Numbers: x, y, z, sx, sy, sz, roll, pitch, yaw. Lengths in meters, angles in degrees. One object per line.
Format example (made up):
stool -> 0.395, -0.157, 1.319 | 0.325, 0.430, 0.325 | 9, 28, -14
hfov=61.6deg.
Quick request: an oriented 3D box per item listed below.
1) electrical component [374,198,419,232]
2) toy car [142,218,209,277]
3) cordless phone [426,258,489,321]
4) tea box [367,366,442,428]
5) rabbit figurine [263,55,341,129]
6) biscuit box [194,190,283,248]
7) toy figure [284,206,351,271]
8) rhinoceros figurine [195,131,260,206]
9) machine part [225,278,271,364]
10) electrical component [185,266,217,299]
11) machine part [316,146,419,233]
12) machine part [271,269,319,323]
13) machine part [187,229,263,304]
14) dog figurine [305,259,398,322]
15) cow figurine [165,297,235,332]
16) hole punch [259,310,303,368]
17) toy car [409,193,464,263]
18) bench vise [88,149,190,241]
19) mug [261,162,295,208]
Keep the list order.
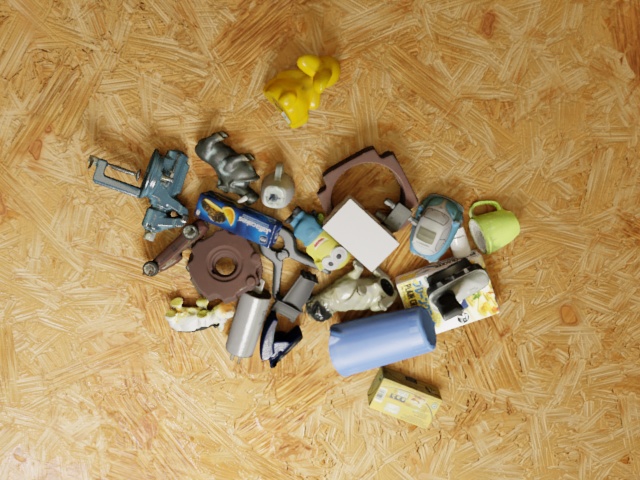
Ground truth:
electrical component -> 0.174, -0.051, 1.210 | 0.094, 0.021, 0.063 | 34, 104, -10
toy car -> -0.344, 0.022, 1.289 | 0.202, 0.089, 0.053 | -42, 97, 10
cordless phone -> 0.314, 0.116, 1.192 | 0.147, 0.184, 0.088 | -28, 97, 8
tea box -> 0.220, 0.410, 1.405 | 0.170, 0.068, 0.098 | 24, 105, -7
rabbit figurine -> -0.028, -0.345, 1.165 | 0.173, 0.162, 0.122 | -36, 91, -8
biscuit box -> -0.190, -0.050, 1.259 | 0.203, 0.059, 0.062 | 23, 105, 8
toy figure -> 0.000, -0.006, 1.284 | 0.180, 0.089, 0.082 | 45, 129, -1
rhinoceros figurine -> -0.207, -0.164, 1.243 | 0.112, 0.073, 0.190 | -41, 101, 10
machine part -> -0.180, 0.204, 1.346 | 0.079, 0.079, 0.243 | 18, 105, -5
electrical component -> -0.281, 0.098, 1.333 | 0.078, 0.045, 0.102 | -21, 104, 5
machine part -> 0.110, -0.101, 1.252 | 0.201, 0.087, 0.201 | -28, 105, 9
machine part -> -0.058, 0.134, 1.312 | 0.084, 0.039, 0.139 | 35, 109, -6
machine part -> -0.226, 0.061, 1.278 | 0.179, 0.056, 0.179 | 1, 77, -5
dog figurine -> 0.076, 0.150, 1.333 | 0.172, 0.121, 0.190 | 32, 130, -25
cow figurine -> -0.293, 0.196, 1.345 | 0.167, 0.068, 0.098 | 0, 134, 3
hole punch -> -0.114, 0.243, 1.332 | 0.092, 0.142, 0.116 | 42, 88, -12
toy car -> 0.259, -0.024, 1.252 | 0.109, 0.103, 0.161 | 29, 109, 20
bench vise -> -0.411, -0.119, 1.224 | 0.240, 0.129, 0.223 | 20, 98, -23
mug -> -0.096, -0.120, 1.237 | 0.081, 0.107, 0.109 | 13, 108, -5
